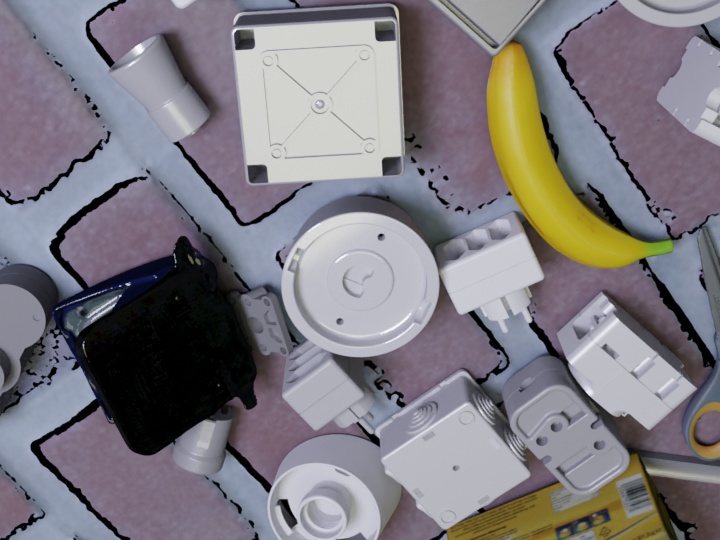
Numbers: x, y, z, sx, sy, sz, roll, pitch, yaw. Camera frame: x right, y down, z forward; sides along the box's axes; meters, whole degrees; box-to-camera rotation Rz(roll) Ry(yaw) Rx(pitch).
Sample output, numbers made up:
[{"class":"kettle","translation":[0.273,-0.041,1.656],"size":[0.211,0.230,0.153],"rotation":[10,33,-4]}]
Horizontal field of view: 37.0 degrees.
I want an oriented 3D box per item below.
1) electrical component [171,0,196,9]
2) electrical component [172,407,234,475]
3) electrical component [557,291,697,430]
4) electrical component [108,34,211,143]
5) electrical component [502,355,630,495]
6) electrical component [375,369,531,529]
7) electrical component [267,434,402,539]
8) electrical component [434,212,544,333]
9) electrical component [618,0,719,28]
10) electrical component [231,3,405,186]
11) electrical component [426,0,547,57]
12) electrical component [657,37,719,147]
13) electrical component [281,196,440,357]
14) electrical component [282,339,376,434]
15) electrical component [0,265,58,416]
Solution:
[{"class":"electrical component","translation":[-0.100,-0.226,0.669],"size":[0.100,0.048,0.099],"rotation":[-32,110,12]},{"class":"electrical component","translation":[-0.119,0.127,0.825],"size":[0.040,0.040,0.046],"rotation":[16,106,-7]},{"class":"electrical component","translation":[0.194,0.070,0.797],"size":[0.089,0.050,0.055],"rotation":[39,107,-15]},{"class":"electrical component","translation":[-0.131,-0.118,0.720],"size":[0.044,0.044,0.065],"rotation":[-31,115,12]},{"class":"electrical component","translation":[0.153,0.114,0.810],"size":[0.054,0.059,0.095],"rotation":[-39,108,14]},{"class":"electrical component","translation":[0.072,0.140,0.826],"size":[0.100,0.048,0.099],"rotation":[-36,109,14]},{"class":"electrical component","translation":[-0.021,0.180,0.847],"size":[0.099,0.064,0.099],"rotation":[4,109,12]},{"class":"electrical component","translation":[0.099,0.010,0.772],"size":[0.066,0.047,0.076],"rotation":[-24,111,9]},{"class":"electrical component","translation":[0.197,-0.211,0.672],"size":[0.108,0.060,0.108],"rotation":[0,113,-1]},{"class":"electrical component","translation":[-0.026,-0.116,0.712],"size":[0.109,0.056,0.108],"rotation":[-3,113,1]},{"class":"electrical component","translation":[0.092,-0.192,0.679],"size":[0.062,0.061,0.096],"rotation":[38,108,-15]},{"class":"electrical component","translation":[0.240,-0.110,0.700],"size":[0.056,0.089,0.050],"rotation":[24,111,-10]},{"class":"electrical component","translation":[0.000,0.000,0.760],"size":[0.108,0.060,0.108],"rotation":[0,113,-1]},{"class":"electrical component","translation":[-0.014,0.090,0.795],"size":[0.047,0.065,0.076],"rotation":[-37,109,14]},{"class":"electrical component","translation":[-0.271,0.068,0.778],"size":[0.052,0.073,0.138],"rotation":[28,110,-12]}]
